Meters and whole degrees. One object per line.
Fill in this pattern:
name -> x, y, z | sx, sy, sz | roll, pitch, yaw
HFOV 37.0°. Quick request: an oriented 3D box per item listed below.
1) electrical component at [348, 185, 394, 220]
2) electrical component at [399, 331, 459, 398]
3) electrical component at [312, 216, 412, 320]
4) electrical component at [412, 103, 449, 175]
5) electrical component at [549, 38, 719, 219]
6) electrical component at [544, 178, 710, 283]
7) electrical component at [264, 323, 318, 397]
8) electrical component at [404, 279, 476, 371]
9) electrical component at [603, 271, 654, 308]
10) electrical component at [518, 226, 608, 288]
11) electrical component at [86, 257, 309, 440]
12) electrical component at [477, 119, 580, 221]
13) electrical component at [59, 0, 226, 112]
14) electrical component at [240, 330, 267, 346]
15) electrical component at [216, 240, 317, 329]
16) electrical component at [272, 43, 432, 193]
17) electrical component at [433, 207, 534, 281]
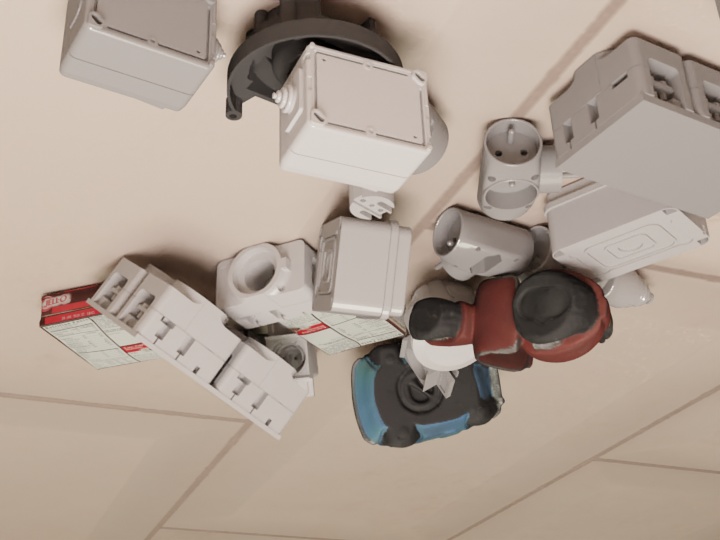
electrical component -> 0.008, -0.067, 0.826 | 0.040, 0.046, 0.040 | -1, 152, -1
electrical component -> 0.079, 0.082, 1.078 | 0.064, 0.081, 0.042 | -27, 157, -15
electrical component -> 0.000, 0.000, 0.882 | 0.057, 0.078, 0.113 | 7, 176, -11
electrical component -> 0.031, -0.099, 0.763 | 0.055, 0.055, 0.047 | -17, 152, 25
electrical component -> 0.222, -0.100, 0.765 | 0.150, 0.061, 0.089 | 14, 147, -27
electrical component -> 0.216, -0.043, 0.876 | 0.113, 0.057, 0.078 | -23, 145, 33
electrical component -> -0.068, 0.089, 1.085 | 0.042, 0.081, 0.064 | -6, 173, 7
electrical component -> 0.083, 0.052, 1.020 | 0.080, 0.051, 0.080 | -8, 126, -11
electrical component -> 0.245, 0.016, 1.003 | 0.078, 0.040, 0.040 | 19, 145, -33
electrical component -> 0.169, -0.001, 0.963 | 0.077, 0.043, 0.079 | 19, 146, -33
electrical component -> -0.141, 0.068, 0.971 | 0.186, 0.060, 0.105 | 43, 168, -37
electrical component -> 0.131, -0.076, 0.821 | 0.079, 0.044, 0.077 | -2, 151, 1
electrical component -> -0.131, -0.142, 0.664 | 0.096, 0.061, 0.061 | 15, 147, -28
electrical component -> -0.119, 0.086, 1.098 | 0.066, 0.047, 0.076 | 3, 151, -10
electrical component -> -0.080, 0.012, 0.960 | 0.089, 0.050, 0.056 | -14, 149, 22
electrical component -> -0.012, -0.091, 0.662 | 0.096, 0.061, 0.061 | 10, 149, -22
electrical component -> 0.096, -0.016, 0.930 | 0.077, 0.043, 0.079 | 15, 148, -28
